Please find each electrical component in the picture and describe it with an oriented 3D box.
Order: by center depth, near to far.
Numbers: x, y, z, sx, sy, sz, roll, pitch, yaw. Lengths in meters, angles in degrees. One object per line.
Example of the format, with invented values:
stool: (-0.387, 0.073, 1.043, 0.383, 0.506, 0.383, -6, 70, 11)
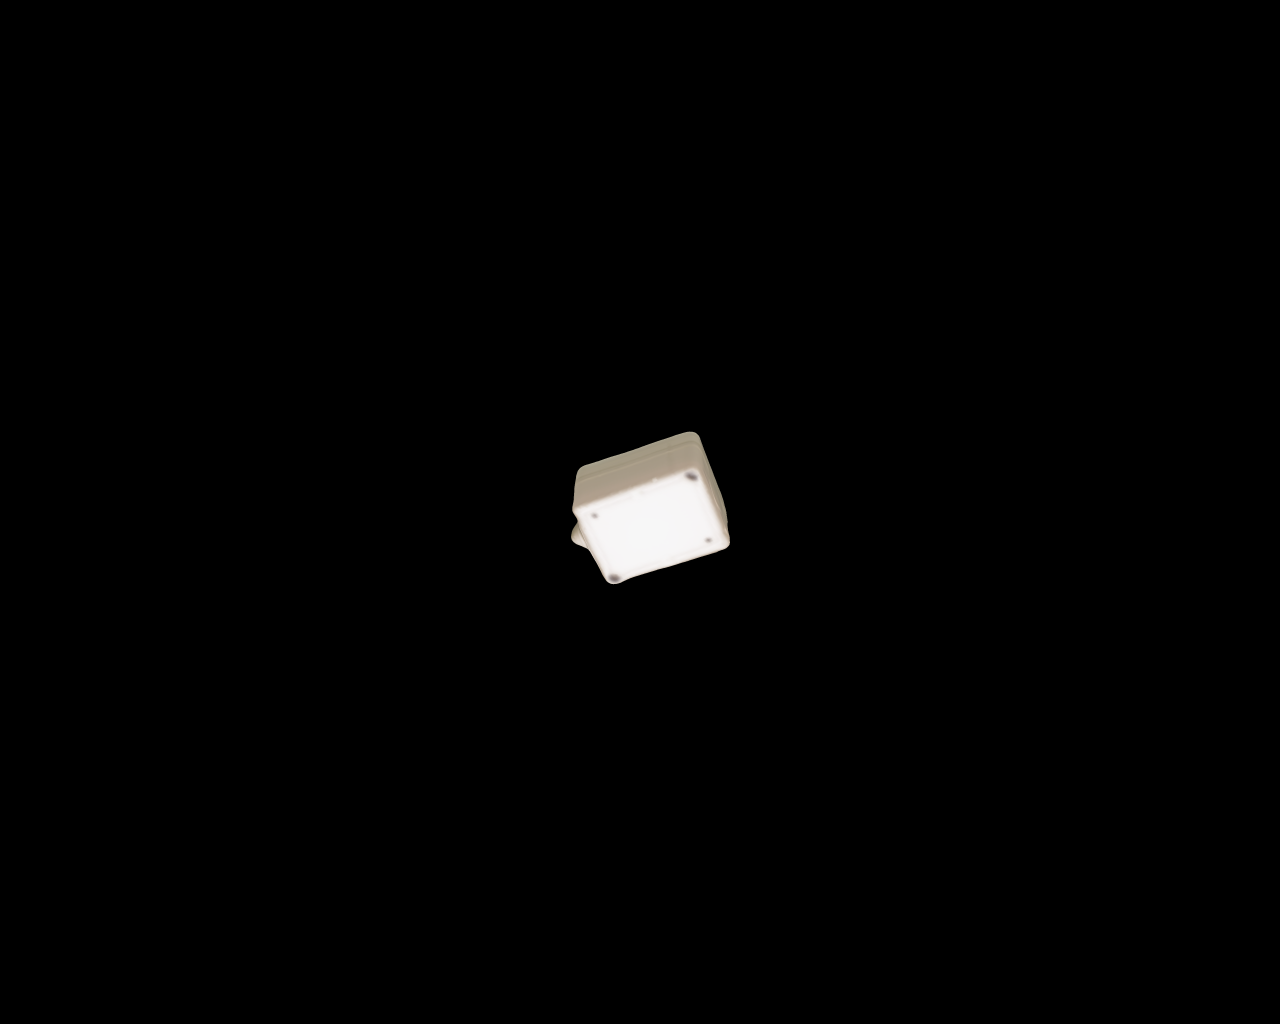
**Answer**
electrical component: (0.001, -0.003, 0.650, 0.096, 0.061, 0.061, -18, 29, 10)
